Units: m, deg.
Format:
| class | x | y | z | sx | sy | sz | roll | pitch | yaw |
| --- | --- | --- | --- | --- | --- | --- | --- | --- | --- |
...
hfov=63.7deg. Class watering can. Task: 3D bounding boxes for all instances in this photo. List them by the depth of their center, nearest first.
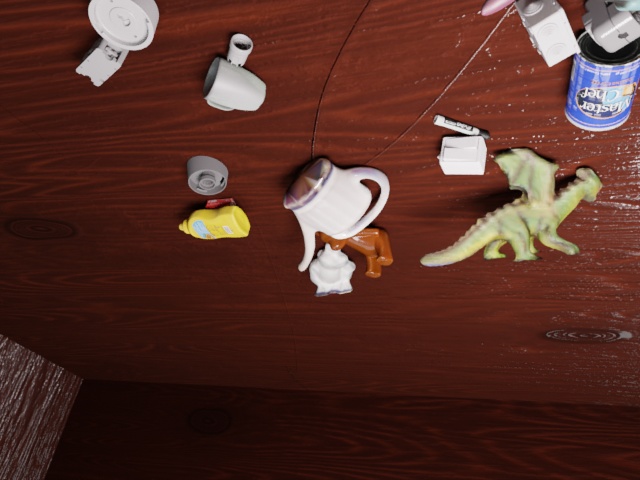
| class | x | y | z | sx | sy | sz | roll | pitch | yaw |
| --- | --- | --- | --- | --- | --- | --- | --- | --- | --- |
| watering can | 0.004 | -0.062 | 1.229 | 0.222 | 0.106 | 0.343 | 33 | 118 | -30 |

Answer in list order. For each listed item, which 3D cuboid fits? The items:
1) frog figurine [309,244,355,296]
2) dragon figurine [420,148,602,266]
| class | x | y | z | sx | sy | sz | roll | pitch | yaw |
| --- | --- | --- | --- | --- | --- | --- | --- | --- | --- |
| frog figurine | 0.032 | 0.072 | 1.507 | 0.137 | 0.124 | 0.157 | 1 | 111 | 27 |
| dragon figurine | 0.412 | -0.073 | 1.096 | 0.410 | 0.241 | 0.123 | -5 | -173 | -4 |
